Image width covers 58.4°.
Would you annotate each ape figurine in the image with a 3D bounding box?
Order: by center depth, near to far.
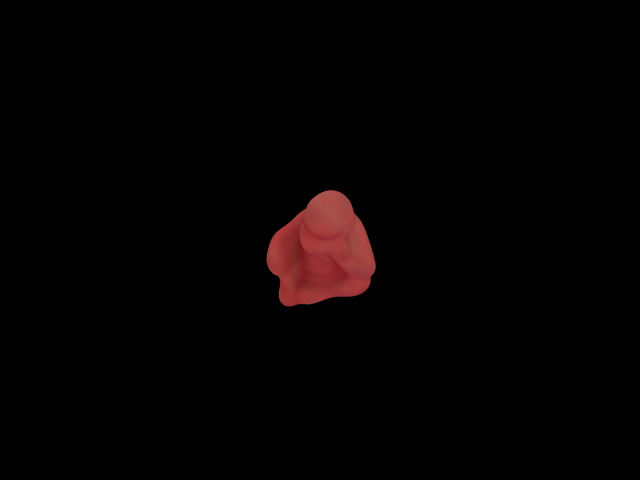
[{"bbox_3d":[0.004,0.001,0.400,0.077,0.092,0.076,27,58,18],"label":"ape figurine"}]
